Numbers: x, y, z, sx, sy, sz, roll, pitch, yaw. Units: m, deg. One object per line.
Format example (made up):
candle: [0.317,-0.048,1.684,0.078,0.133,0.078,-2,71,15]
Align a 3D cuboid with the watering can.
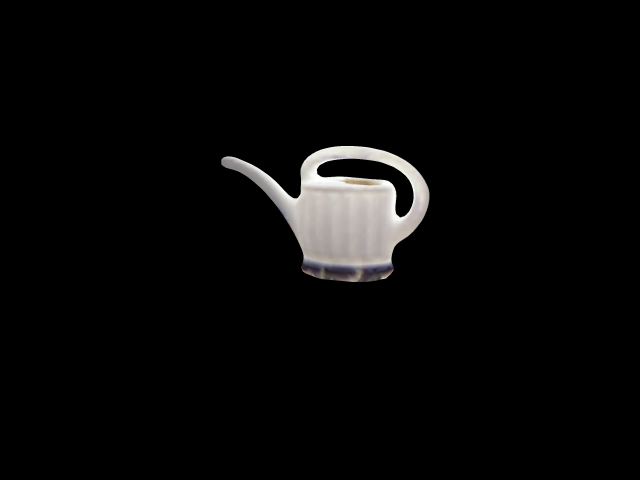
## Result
watering can: [0.003,-0.043,0.850,0.347,0.222,0.105,3,10,15]
